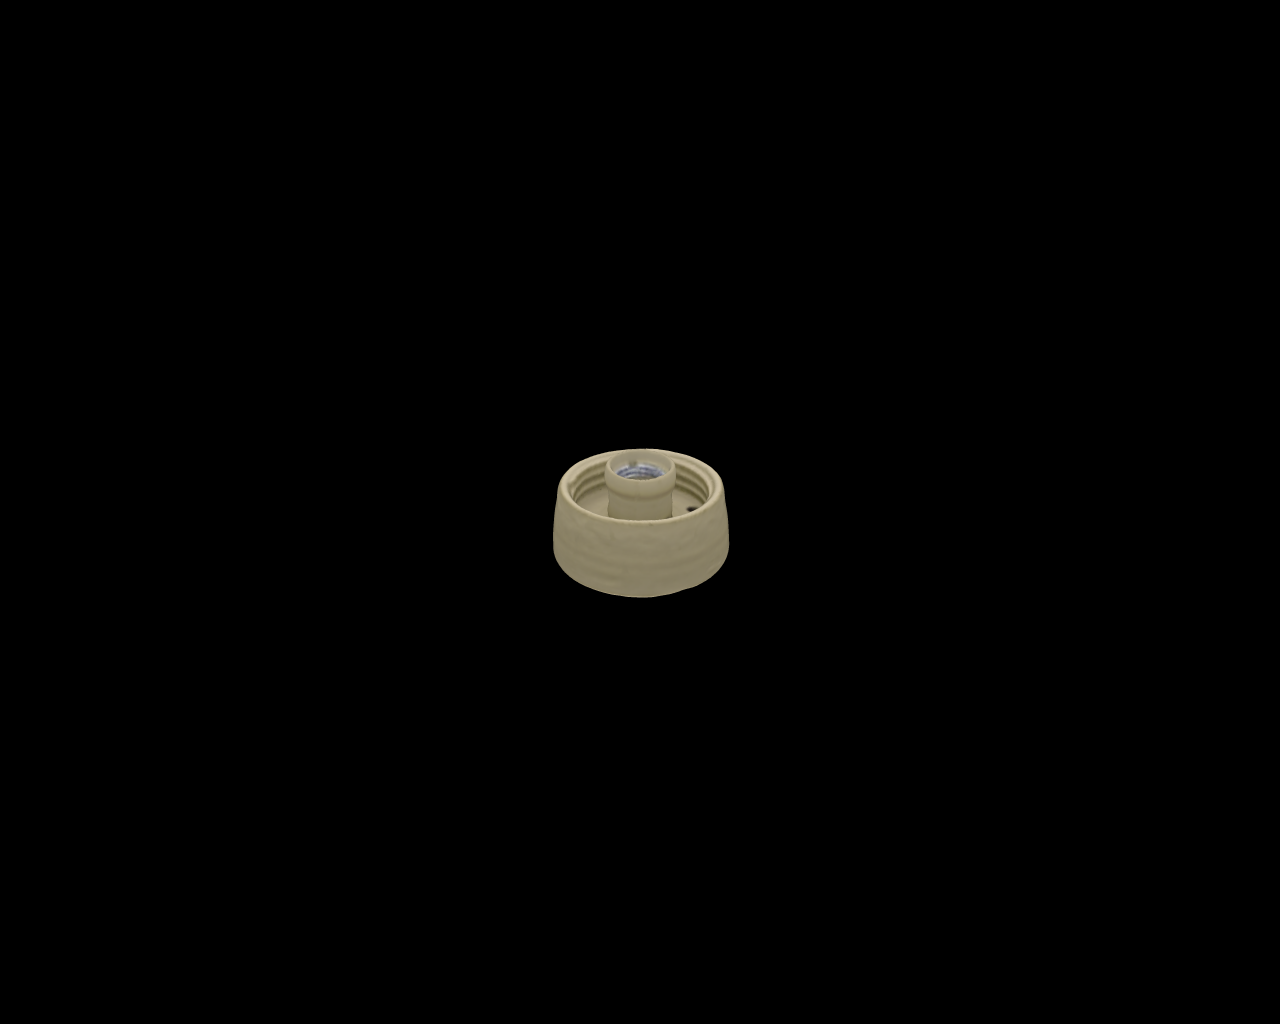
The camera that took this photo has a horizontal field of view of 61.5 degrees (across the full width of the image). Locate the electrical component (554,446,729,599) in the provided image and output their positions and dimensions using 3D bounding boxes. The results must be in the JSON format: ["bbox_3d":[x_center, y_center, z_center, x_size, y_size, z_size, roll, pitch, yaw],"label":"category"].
[{"bbox_3d":[0.001,-0.003,0.650,0.108,0.060,0.108,0,30,0],"label":"electrical component"}]
